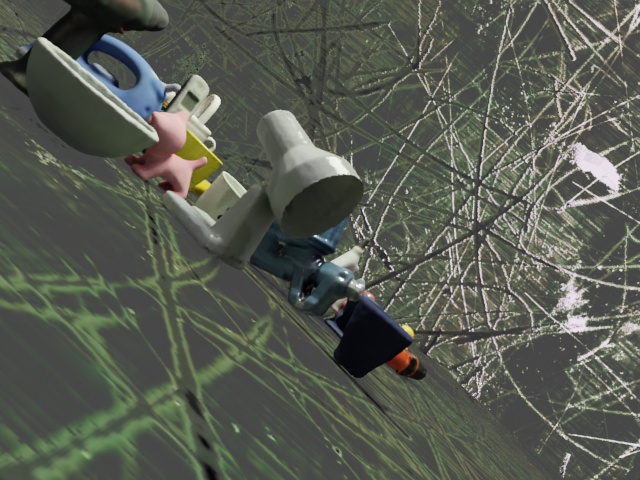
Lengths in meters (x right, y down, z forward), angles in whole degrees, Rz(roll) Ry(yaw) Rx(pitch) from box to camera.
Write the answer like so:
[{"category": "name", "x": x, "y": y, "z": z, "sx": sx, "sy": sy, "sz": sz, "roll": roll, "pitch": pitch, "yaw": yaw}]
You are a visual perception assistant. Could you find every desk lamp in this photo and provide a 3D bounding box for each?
[{"category": "desk lamp", "x": -0.074, "y": -0.063, "z": 0.771, "sx": 0.202, "sy": 0.213, "sz": 0.118, "roll": 42, "pitch": 1, "yaw": 30}]

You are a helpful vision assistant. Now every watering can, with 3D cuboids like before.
[{"category": "watering can", "x": -0.322, "y": -0.287, "z": 1.408, "sx": 0.100, "sy": 0.194, "sz": 0.174, "roll": 42, "pitch": 1, "yaw": 38}]

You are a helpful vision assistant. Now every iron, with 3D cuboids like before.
[{"category": "iron", "x": -0.357, "y": -0.273, "z": 0.935, "sx": 0.258, "sy": 0.141, "sz": 0.119, "roll": 42, "pitch": 1, "yaw": 1}]

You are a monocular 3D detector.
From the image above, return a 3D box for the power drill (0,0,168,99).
[{"category": "power drill", "x": -0.306, "y": -0.268, "z": 0.752, "sx": 0.075, "sy": 0.208, "sz": 0.230, "roll": 42, "pitch": 1, "yaw": 2}]

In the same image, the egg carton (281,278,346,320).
[{"category": "egg carton", "x": -0.013, "y": 0.082, "z": 1.041, "sx": 0.107, "sy": 0.069, "sz": 0.150, "roll": 42, "pitch": 1, "yaw": -20}]

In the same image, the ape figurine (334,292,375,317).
[{"category": "ape figurine", "x": 0.075, "y": 0.144, "z": 1.144, "sx": 0.078, "sy": 0.092, "sz": 0.076, "roll": 42, "pitch": 1, "yaw": -4}]

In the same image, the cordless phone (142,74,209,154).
[{"category": "cordless phone", "x": -0.269, "y": -0.228, "z": 1.155, "sx": 0.094, "sy": 0.185, "sz": 0.148, "roll": 42, "pitch": 1, "yaw": 35}]

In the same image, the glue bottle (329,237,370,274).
[{"category": "glue bottle", "x": 0.045, "y": 0.062, "z": 1.192, "sx": 0.078, "sy": 0.173, "sz": 0.037, "roll": 41, "pitch": 1, "yaw": -39}]

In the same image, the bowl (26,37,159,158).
[{"category": "bowl", "x": -0.276, "y": -0.149, "z": 0.667, "sx": 0.167, "sy": 0.074, "sz": 0.167, "roll": 42, "pitch": 1, "yaw": 0}]

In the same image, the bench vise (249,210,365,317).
[{"category": "bench vise", "x": 0.010, "y": 0.004, "z": 0.940, "sx": 0.207, "sy": 0.219, "sz": 0.121, "roll": 42, "pitch": 1, "yaw": 6}]

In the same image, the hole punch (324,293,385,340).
[{"category": "hole punch", "x": 0.077, "y": 0.150, "z": 1.001, "sx": 0.108, "sy": 0.091, "sz": 0.101, "roll": 42, "pitch": 1, "yaw": 31}]

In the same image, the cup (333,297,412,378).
[{"category": "cup", "x": 0.066, "y": 0.141, "z": 0.801, "sx": 0.091, "sy": 0.095, "sz": 0.118, "roll": 42, "pitch": 1, "yaw": 5}]

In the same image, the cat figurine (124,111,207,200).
[{"category": "cat figurine", "x": -0.224, "y": -0.136, "z": 0.856, "sx": 0.128, "sy": 0.117, "sz": 0.067, "roll": 41, "pitch": 1, "yaw": -42}]

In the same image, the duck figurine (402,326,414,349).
[{"category": "duck figurine", "x": 0.197, "y": 0.252, "z": 1.412, "sx": 0.077, "sy": 0.086, "sz": 0.105, "roll": 43, "pitch": 1, "yaw": 40}]
